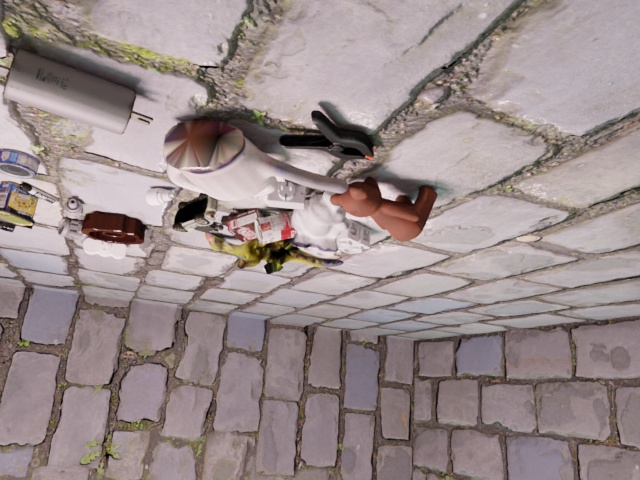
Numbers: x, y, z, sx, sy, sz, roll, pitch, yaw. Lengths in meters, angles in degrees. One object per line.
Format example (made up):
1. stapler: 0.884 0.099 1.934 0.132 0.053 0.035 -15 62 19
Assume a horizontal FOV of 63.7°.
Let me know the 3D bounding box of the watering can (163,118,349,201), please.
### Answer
1. watering can: -0.135 -0.135 0.943 0.347 0.105 0.221 0 161 16

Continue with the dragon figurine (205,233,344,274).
1. dragon figurine: -0.152 0.037 1.590 0.409 0.122 0.243 12 179 -17

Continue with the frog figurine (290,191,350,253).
1. frog figurine: 0.004 -0.061 1.204 0.138 0.125 0.156 23 125 16
